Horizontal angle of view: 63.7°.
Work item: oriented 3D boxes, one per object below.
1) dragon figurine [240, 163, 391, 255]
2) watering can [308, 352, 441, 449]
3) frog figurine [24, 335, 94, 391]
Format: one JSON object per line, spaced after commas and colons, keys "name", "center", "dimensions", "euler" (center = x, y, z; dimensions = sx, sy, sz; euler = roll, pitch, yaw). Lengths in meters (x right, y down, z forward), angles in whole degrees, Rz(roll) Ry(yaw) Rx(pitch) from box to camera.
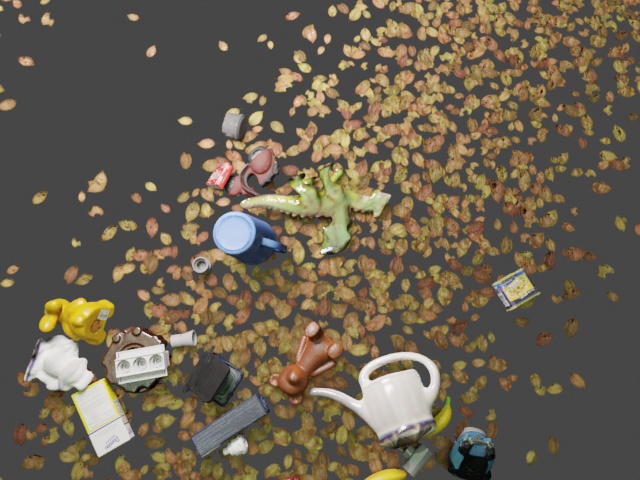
{"name": "dragon figurine", "center": [0.004, -0.074, 1.461], "dimensions": [0.412, 0.243, 0.121], "euler": [-22, -3, -9]}
{"name": "watering can", "center": [0.156, 0.427, 1.337], "dimensions": [0.347, 0.229, 0.102], "euler": [-20, -29, 4]}
{"name": "frog figurine", "center": [-0.678, 0.332, 1.368], "dimensions": [0.159, 0.140, 0.121], "euler": [21, -21, -16]}
